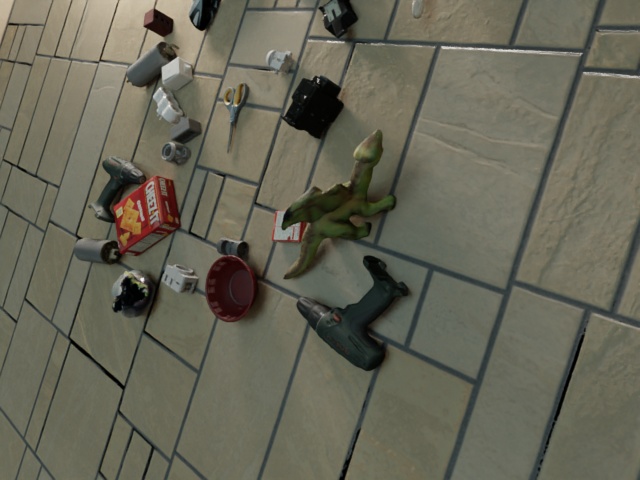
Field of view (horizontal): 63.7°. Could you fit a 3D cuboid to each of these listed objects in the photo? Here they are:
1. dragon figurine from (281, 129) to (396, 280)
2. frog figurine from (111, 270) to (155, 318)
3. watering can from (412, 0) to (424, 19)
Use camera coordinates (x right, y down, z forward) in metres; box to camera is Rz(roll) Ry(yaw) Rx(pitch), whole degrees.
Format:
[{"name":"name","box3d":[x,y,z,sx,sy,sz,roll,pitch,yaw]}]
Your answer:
[{"name":"dragon figurine","box3d":[0.003,-0.053,1.046,0.406,0.242,0.124,-48,62,17]},{"name":"frog figurine","box3d":[-0.548,0.157,1.510,0.158,0.123,0.138,160,106,-71]},{"name":"watering can","box3d":[0.199,-0.656,1.118,0.226,0.103,0.347,24,94,39]}]
